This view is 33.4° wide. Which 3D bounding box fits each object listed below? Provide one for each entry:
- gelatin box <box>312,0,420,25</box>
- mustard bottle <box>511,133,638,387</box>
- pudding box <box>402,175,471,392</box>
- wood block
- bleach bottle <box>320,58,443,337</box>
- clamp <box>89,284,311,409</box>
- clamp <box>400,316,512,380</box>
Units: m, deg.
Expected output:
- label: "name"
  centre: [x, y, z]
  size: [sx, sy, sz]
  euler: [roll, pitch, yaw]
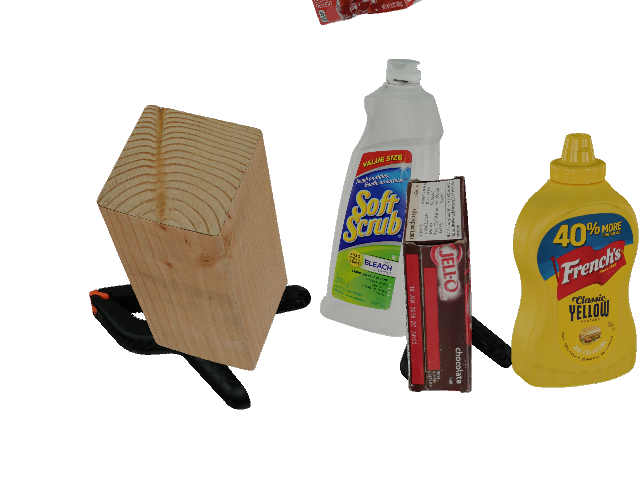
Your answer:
- label: "gelatin box"
  centre: [0.023, -0.185, 0.702]
  size: [0.030, 0.073, 0.089]
  euler: [-35, 23, -33]
- label: "mustard bottle"
  centre: [0.195, 0.014, 0.817]
  size: [0.096, 0.192, 0.058]
  euler: [-6, 16, -11]
- label: "pudding box"
  centre: [0.068, 0.022, 0.612]
  size: [0.039, 0.090, 0.113]
  euler: [-1, 21, 5]
- label: "wood block"
  centre: [-0.088, 0.005, 0.797]
  size: [0.090, 0.090, 0.206]
  euler: [14, -29, 13]
- label: "bleach bottle"
  centre: [0.059, -0.042, 0.991]
  size: [0.103, 0.251, 0.067]
  euler: [15, 20, 30]
- label: "clamp"
  centre: [-0.128, 0.086, 1.015]
  size: [0.210, 0.036, 0.164]
  euler: [7, 37, 11]
- label: "clamp"
  centre: [0.140, 0.081, 1.156]
  size: [0.120, 0.171, 0.039]
  euler: [4, -43, -6]
